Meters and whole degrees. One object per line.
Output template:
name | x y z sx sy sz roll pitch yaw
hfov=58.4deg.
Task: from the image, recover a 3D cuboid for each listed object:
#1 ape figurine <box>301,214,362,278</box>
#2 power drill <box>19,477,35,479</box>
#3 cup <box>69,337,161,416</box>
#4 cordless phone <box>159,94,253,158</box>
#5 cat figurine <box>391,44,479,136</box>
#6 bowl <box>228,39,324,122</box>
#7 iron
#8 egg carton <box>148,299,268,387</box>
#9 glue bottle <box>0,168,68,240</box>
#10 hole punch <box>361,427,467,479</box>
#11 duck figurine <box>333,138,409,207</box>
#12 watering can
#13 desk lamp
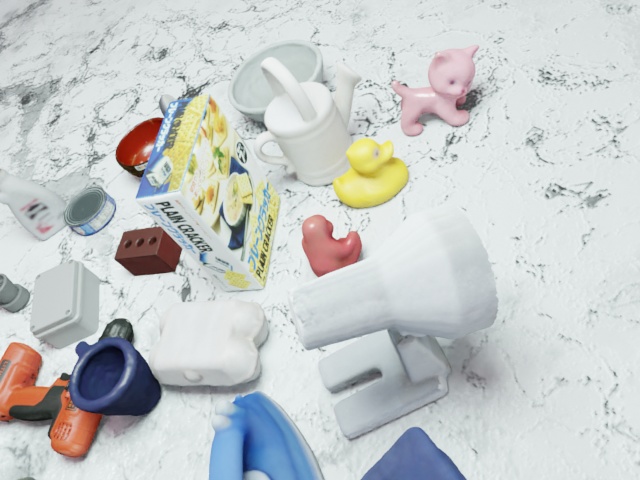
ape figurine | 0.007 0.003 0.719 0.077 0.092 0.076 16 64 33
power drill | -0.412 0.288 0.627 0.075 0.209 0.229 -29 49 3
cup | -0.251 0.174 0.711 0.117 0.095 0.092 28 71 37
cordless phone | -0.184 -0.168 0.869 0.094 0.186 0.147 -33 49 0
cat figurine | 0.161 -0.216 0.789 0.127 0.118 0.067 -12 52 17
bowl | -0.063 -0.249 0.945 0.167 0.075 0.167 -12 52 16
iron | -0.068 0.240 0.547 0.118 0.142 0.258 -24 50 7
egg carton | -0.138 0.129 0.708 0.150 0.070 0.107 -6 54 21
glue bottle | -0.493 -0.073 0.950 0.078 0.174 0.037 -41 50 -8
hole punch | 0.089 0.241 0.509 0.101 0.091 0.108 -36 49 -3
duck figurine | 0.061 -0.098 0.771 0.104 0.086 0.077 -23 50 8
watering can | -0.020 -0.178 0.795 0.100 0.195 0.173 24 69 36
desk lamp | 0.069 0.083 0.552 0.203 0.214 0.117 -28 49 4
